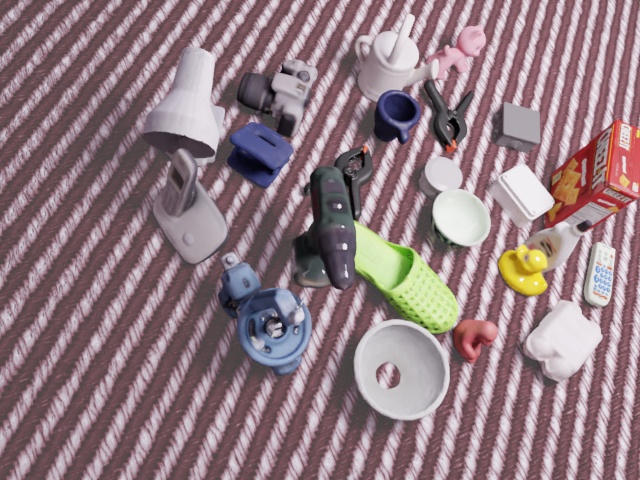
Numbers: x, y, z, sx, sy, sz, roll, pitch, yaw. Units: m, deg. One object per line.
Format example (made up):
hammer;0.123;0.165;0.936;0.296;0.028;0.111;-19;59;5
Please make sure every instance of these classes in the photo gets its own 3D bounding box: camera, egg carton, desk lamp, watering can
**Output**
camera;-0.086;-0.300;1.133;0.137;0.100;0.143;18;63;-6
egg carton;0.455;0.189;1.074;0.150;0.069;0.107;-39;81;-26
desk lamp;-0.227;-0.214;0.994;0.118;0.213;0.203;10;64;-10
watering can;0.159;-0.379;1.180;0.173;0.194;0.101;5;65;-12

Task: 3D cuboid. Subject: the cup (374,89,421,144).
cup;0.151;-0.232;1.168;0.092;0.095;0.117;-4;68;-16

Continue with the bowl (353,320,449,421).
bowl;0.128;0.224;0.970;0.168;0.074;0.167;6;65;-12

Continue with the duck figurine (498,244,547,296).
duck figurine;0.408;0.054;1.113;0.078;0.086;0.104;-33;78;-25

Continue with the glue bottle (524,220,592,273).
glue bottle;0.464;0.001;1.102;0.037;0.173;0.078;-23;74;-22

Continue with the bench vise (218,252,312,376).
bench vise;-0.095;0.107;0.882;0.207;0.219;0.122;38;63;4

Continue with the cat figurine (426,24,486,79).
cat figurine;0.318;-0.434;1.289;0.128;0.117;0.067;-24;74;-23

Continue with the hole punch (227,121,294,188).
hole punch;-0.111;-0.173;1.075;0.108;0.091;0.101;33;63;1

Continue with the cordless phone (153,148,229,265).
cordless phone;-0.210;-0.056;0.944;0.094;0.185;0.147;-34;78;-25

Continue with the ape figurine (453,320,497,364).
ape figurine;0.284;0.172;1.024;0.078;0.092;0.076;-21;73;-22

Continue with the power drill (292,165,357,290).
power drill;0.009;0.003;0.962;0.076;0.208;0.229;1;66;-14
